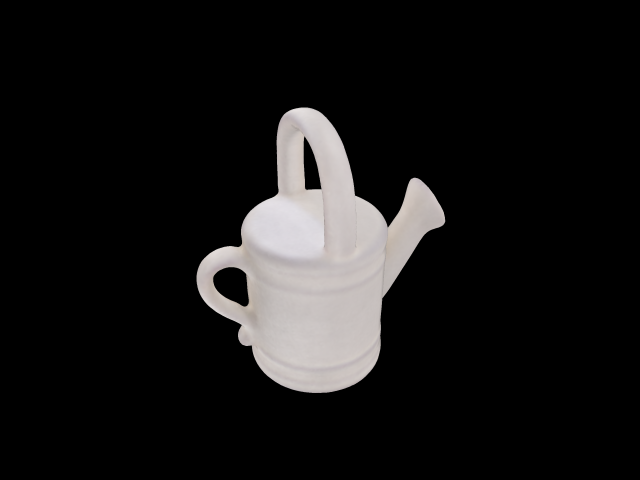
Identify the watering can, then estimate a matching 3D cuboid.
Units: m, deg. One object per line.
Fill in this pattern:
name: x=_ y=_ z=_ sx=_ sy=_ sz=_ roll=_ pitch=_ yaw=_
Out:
watering can: x=0.003 y=0.000 z=0.402 sx=0.173 sy=0.194 sz=0.100 roll=-28 pitch=42 yaw=-35
